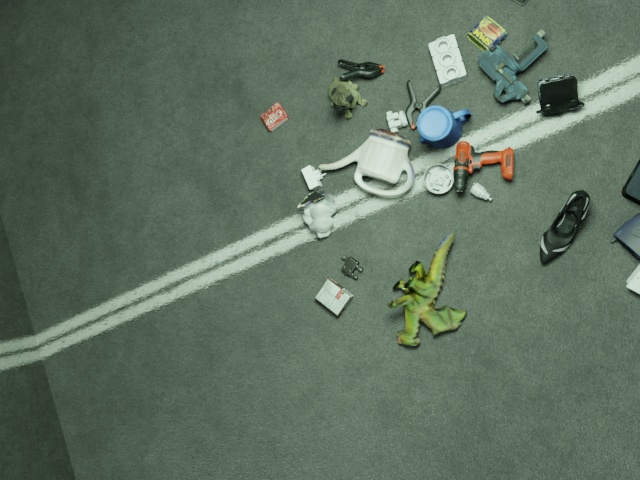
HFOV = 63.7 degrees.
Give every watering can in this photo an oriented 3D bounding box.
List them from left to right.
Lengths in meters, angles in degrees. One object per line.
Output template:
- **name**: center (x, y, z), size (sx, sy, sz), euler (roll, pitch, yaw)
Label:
- **watering can**: center (0.177, -0.286, 1.811), size (0.349, 0.104, 0.224), euler (22, 94, 18)

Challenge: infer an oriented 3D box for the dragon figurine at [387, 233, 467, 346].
- **dragon figurine**: center (0.385, 0.198, 1.739), size (0.242, 0.123, 0.407), euler (42, 103, -2)

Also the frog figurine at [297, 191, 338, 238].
- **frog figurine**: center (0.006, -0.095, 1.879), size (0.137, 0.125, 0.157), euler (-27, 116, 8)
